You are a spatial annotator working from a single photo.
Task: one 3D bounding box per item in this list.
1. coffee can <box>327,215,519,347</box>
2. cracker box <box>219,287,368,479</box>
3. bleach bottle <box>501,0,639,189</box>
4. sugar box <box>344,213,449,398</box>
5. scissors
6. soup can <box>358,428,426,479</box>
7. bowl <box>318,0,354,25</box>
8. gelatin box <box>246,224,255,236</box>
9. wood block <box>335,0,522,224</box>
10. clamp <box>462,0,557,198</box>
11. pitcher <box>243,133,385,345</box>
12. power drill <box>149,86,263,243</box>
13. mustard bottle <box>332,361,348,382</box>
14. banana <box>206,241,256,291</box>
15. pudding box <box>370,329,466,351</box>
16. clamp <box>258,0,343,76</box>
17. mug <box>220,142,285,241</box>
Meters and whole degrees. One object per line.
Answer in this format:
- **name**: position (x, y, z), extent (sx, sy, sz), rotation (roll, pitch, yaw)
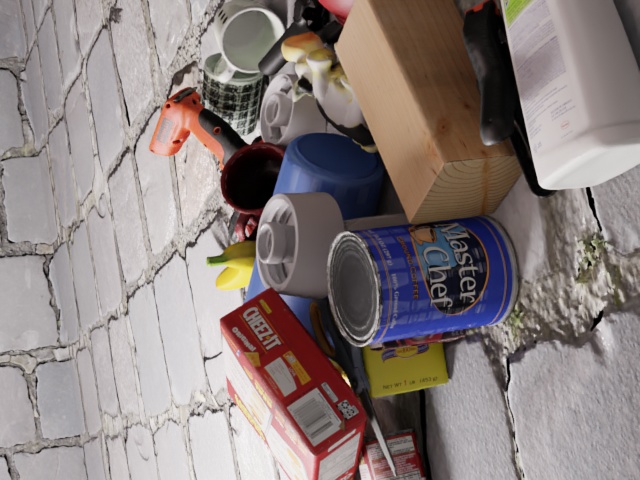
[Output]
- **coffee can**: position (0.090, 0.035, 0.953), extent (0.103, 0.140, 0.103), rotation (173, 90, -66)
- **cracker box**: position (-0.028, 0.166, 1.083), extent (0.164, 0.072, 0.214), rotation (52, 163, 21)
- **bleach bottle**: position (0.180, -0.170, 0.797), extent (0.103, 0.068, 0.251), rotation (141, 121, -62)
- **sugar box**: position (0.069, 0.063, 1.067), extent (0.048, 0.093, 0.176), rotation (-11, 86, 64)
- **scissors**: position (0.039, 0.118, 1.015), extent (0.202, 0.016, 0.096), rotation (57, 142, 41)
- **soup can**: position (0.079, 0.256, 1.127), extent (0.069, 0.068, 0.102), rotation (142, 118, -63)
- **bowl**: position (0.027, -0.297, 1.079), extent (0.162, 0.055, 0.162), rotation (-4, 85, 58)
- **gelatin box**: position (-0.066, 0.015, 1.383), extent (0.089, 0.073, 0.030), rotation (108, 148, -45)
- **wood block**: position (0.097, -0.128, 0.959), extent (0.091, 0.090, 0.206), rotation (116, 140, -52)
- **clamp**: position (0.153, -0.117, 0.866), extent (0.120, 0.039, 0.171), rotation (48, -148, -48)
- **pitcher**: position (-0.008, 0.001, 1.196), extent (0.149, 0.144, 0.243), rotation (33, 127, 27)
- **power drill**: position (-0.134, -0.100, 1.413), extent (0.188, 0.057, 0.185), rotation (35, 129, 8)
- **mustard bottle**: position (0.009, 0.183, 1.278), extent (0.192, 0.058, 0.096), rotation (135, 130, -60)
- **banana**: position (-0.099, 0.030, 1.297), extent (0.198, 0.069, 0.037), rotation (97, 166, -77)
- **pudding box**: position (0.086, 0.046, 1.028), extent (0.039, 0.089, 0.113), rotation (152, 110, -66)
- **clamp**: position (-0.015, -0.253, 1.233), extent (0.210, 0.036, 0.165), rotation (39, 123, 54)
- **mug**: position (-0.068, -0.049, 1.292), extent (0.117, 0.093, 0.081), rotation (-68, -23, -14)
